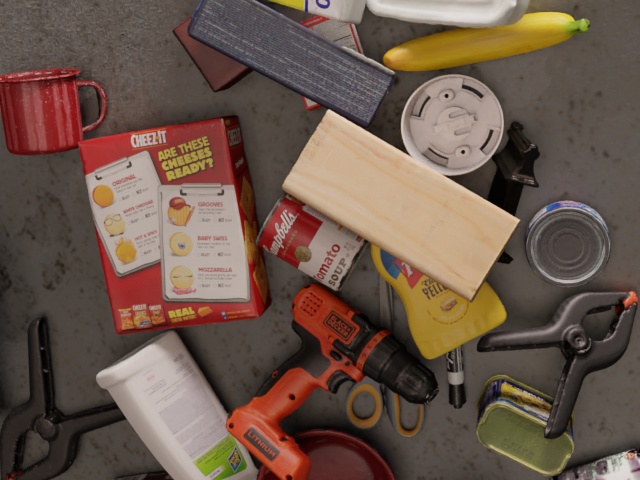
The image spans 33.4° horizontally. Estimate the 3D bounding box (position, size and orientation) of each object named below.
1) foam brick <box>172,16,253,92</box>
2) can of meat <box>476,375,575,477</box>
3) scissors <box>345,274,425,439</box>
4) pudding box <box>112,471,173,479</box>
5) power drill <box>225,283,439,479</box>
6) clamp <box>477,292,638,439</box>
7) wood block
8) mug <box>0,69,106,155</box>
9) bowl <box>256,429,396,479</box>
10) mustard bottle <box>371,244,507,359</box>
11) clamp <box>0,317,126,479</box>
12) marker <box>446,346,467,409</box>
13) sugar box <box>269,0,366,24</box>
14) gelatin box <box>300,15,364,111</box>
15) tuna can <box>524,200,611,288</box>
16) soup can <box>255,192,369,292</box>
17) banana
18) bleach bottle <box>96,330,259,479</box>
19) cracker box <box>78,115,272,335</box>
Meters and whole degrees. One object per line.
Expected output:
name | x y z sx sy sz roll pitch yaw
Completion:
foam brick | -0.105 -0.200 1.108 0.051 0.053 0.078 -34 94 16
can of meat | 0.212 0.192 1.103 0.102 0.084 0.057 25 104 5
scissors | 0.056 0.123 1.157 0.096 0.016 0.202 -16 97 14
pudding box | -0.185 0.315 1.231 0.113 0.039 0.090 -8 99 13
power drill | 0.007 0.163 1.113 0.185 0.057 0.187 36 87 25
clamp | 0.254 0.115 1.063 0.171 0.039 0.120 -27 84 -11
wood block | 0.079 -0.030 1.025 0.206 0.090 0.090 31 91 10
mug | -0.288 -0.139 1.147 0.117 0.093 0.081 -11 106 -23
bowl | 0.012 0.276 1.174 0.162 0.055 0.162 2 101 11
mustard bottle | 0.107 0.019 1.094 0.096 0.058 0.191 -28 82 5
clamp | -0.317 0.203 1.238 0.164 0.036 0.210 43 106 1
marker | 0.143 0.121 1.136 0.020 0.020 0.121 -3 100 12
sugar box | -0.032 -0.280 1.054 0.176 0.048 0.093 22 107 28
gelatin box | 0.008 -0.186 1.099 0.073 0.030 0.089 -18 97 13
tuna can | 0.251 0.005 1.084 0.086 0.033 0.086 2 101 11
soup can | -0.007 0.001 1.119 0.102 0.068 0.068 30 105 4
banana | 0.162 -0.196 1.045 0.198 0.069 0.037 -10 88 15
bleach bottle | -0.139 0.230 1.177 0.251 0.102 0.068 60 149 -5
cracker box | -0.152 -0.016 1.145 0.164 0.072 0.214 -8 98 12
